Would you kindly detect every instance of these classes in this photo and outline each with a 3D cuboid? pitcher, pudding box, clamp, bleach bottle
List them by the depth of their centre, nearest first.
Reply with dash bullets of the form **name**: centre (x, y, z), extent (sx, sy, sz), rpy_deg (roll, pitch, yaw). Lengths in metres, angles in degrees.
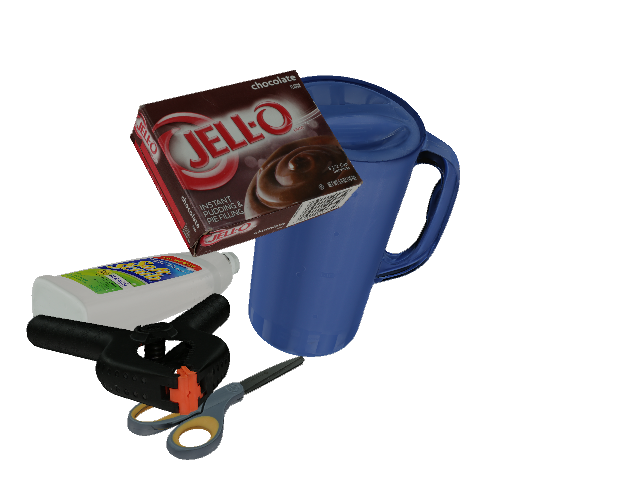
- **pudding box**: centre (-0.045, -0.049, 0.642), extent (0.113, 0.090, 0.039), rpy_deg (-18, -21, -33)
- **clamp**: centre (-0.115, 0.079, 0.794), extent (0.164, 0.036, 0.210), rpy_deg (-9, 14, -27)
- **pitcher**: centre (0.014, -0.012, 0.956), extent (0.144, 0.243, 0.149), rpy_deg (-20, 48, -35)
- **bleach bottle**: centre (-0.196, 0.052, 1.220), extent (0.103, 0.068, 0.250), rpy_deg (22, 27, 36)

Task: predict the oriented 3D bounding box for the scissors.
- **scissors**: centre (-0.080, 0.156, 1.000), extent (0.201, 0.016, 0.096), rpy_deg (-11, 33, -29)
